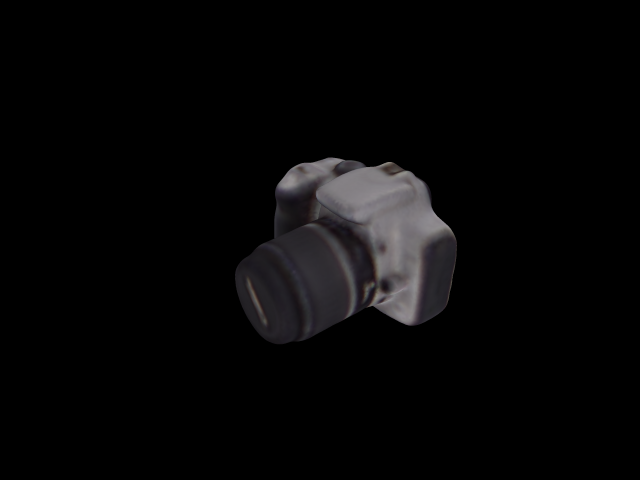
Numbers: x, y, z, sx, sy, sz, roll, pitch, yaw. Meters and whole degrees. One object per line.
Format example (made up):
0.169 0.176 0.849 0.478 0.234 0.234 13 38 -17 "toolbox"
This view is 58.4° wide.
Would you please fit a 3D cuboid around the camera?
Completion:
0.004 0.001 0.400 0.137 0.101 0.142 -24 41 -31 "camera"
